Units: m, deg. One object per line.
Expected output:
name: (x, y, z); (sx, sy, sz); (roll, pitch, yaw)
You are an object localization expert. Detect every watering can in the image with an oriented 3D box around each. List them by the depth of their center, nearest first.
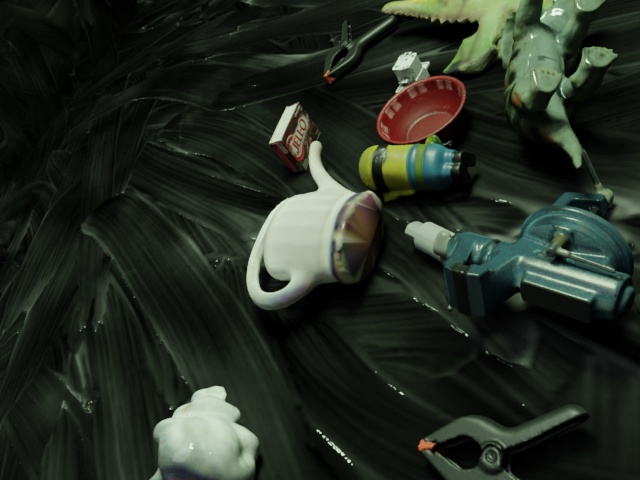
watering can: (0.003, -0.042, 0.835); (0.224, 0.102, 0.355); (0, 55, 36)

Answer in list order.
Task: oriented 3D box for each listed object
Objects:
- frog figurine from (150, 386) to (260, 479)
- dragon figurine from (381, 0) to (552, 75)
frog figurine: (-0.143, 0.257, 0.670); (0.137, 0.119, 0.163); (10, 44, 5)
dragon figurine: (0.282, -0.415, 0.975); (0.409, 0.120, 0.247); (-4, 59, 37)
